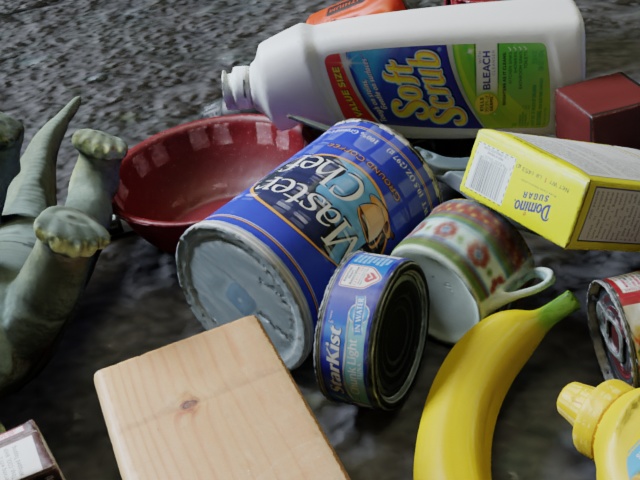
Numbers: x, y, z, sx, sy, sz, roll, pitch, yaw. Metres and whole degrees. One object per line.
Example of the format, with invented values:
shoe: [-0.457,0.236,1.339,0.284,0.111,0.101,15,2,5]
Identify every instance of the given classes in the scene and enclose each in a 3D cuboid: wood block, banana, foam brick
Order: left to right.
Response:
wood block: [-0.029,0.133,0.472,0.090,0.090,0.206,-20,33,-11]
banana: [0.079,0.094,0.532,0.070,0.037,0.197,-29,23,40]
foam brick: [0.195,-0.065,0.722,0.053,0.078,0.051,-15,31,-10]

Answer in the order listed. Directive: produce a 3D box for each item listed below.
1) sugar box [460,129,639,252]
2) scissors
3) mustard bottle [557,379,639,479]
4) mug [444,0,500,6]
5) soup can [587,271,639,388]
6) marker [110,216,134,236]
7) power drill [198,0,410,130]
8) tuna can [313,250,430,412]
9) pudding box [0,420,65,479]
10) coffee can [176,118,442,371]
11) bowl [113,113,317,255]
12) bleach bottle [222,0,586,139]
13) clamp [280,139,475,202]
sugar box: [0.179,-0.026,0.629,0.175,0.048,0.093,6,20,-35]
scissors: [0.083,-0.057,0.735,0.202,0.016,0.096,27,31,12]
mustard bottle: [0.181,0.111,0.466,0.096,0.058,0.192,-34,38,-22]
mug: [0.150,-0.190,0.930,0.093,0.081,0.117,-29,36,-26]
soup can: [0.200,0.043,0.559,0.102,0.068,0.068,-12,32,-1]
marker: [-0.194,-0.003,0.807,0.121,0.020,0.020,-15,32,-6]
power drill: [-0.001,-0.149,0.924,0.185,0.057,0.187,-13,27,27]
tuna can: [0.030,0.050,0.587,0.034,0.086,0.086,9,37,26]
pudding box: [-0.147,0.143,0.472,0.090,0.113,0.039,-22,36,-15]
coffee can: [-0.004,0.001,0.660,0.103,0.103,0.140,16,41,37]
bowl: [-0.075,-0.032,0.780,0.162,0.055,0.162,-9,32,5]
bleach bottle: [0.057,-0.112,0.762,0.251,0.102,0.068,-5,32,3]
clamp: [0.094,-0.084,0.823,0.209,0.036,0.165,-36,41,-28]
